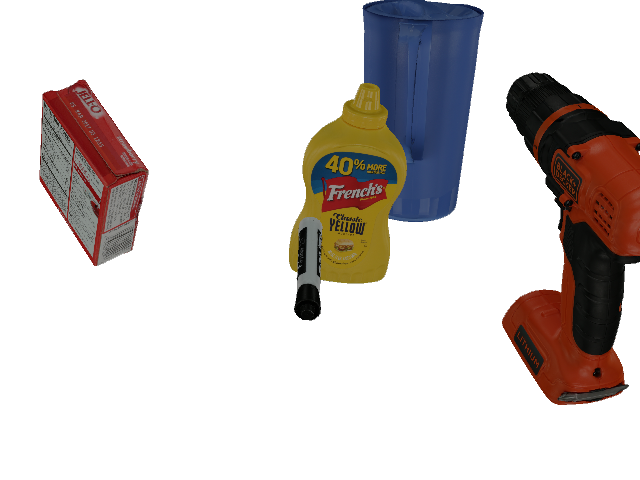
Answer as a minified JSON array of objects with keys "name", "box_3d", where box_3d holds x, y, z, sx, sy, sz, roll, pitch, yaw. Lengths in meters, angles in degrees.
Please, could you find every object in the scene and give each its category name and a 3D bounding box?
[{"name":"pitcher","box_3d":[0.107,-0.146,1.208,0.149,0.243,0.145,-12,25,-31]},{"name":"mustard bottle","box_3d":[0.030,-0.054,0.993,0.096,0.192,0.058,8,28,-4]},{"name":"gelatin box","box_3d":[-0.136,-0.039,0.633,0.030,0.073,0.089,-26,-22,-30]},{"name":"power drill","box_3d":[0.164,0.000,0.711,0.057,0.188,0.184,-9,36,-10]},{"name":"marker","box_3d":[-0.009,0.020,0.800,0.020,0.020,0.121,0,32,1]}]
